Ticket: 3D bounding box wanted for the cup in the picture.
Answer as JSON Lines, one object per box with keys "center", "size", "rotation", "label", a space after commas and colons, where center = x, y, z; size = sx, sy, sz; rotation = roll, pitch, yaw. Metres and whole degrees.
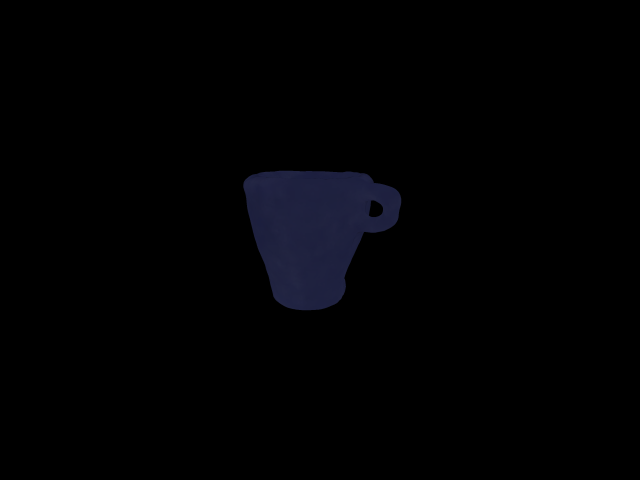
{"center": [0.004, 0.001, 0.400], "size": [0.117, 0.095, 0.092], "rotation": [8, 14, 35], "label": "cup"}
